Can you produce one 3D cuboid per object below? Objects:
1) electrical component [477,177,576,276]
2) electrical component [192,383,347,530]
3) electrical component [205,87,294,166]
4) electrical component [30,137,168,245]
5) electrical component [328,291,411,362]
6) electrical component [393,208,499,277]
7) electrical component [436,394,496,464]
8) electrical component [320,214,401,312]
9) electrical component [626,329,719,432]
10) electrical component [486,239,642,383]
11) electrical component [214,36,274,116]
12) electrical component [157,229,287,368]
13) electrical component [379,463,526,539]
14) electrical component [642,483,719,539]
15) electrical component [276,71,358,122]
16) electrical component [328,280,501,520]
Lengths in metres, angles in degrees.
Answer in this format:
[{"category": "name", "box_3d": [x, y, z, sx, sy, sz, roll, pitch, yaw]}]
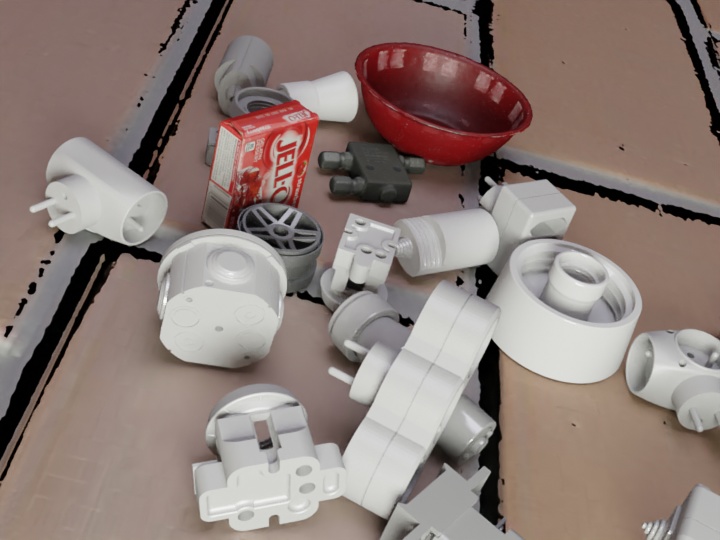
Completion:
[{"category": "electrical component", "box_3d": [0.117, -0.042, 0.833, 0.047, 0.065, 0.076, -11, 45, -33]}, {"category": "electrical component", "box_3d": [-0.053, 0.100, 0.584, 0.078, 0.058, 0.057, -8, 42, -13]}, {"category": "electrical component", "box_3d": [-0.078, -0.106, 0.842, 0.078, 0.057, 0.058, 9, 37, -12]}, {"category": "electrical component", "box_3d": [-0.186, -0.048, 0.732, 0.077, 0.044, 0.079, 34, 39, 22]}, {"category": "electrical component", "box_3d": [0.012, 0.046, 0.693, 0.045, 0.045, 0.055, -18, 49, -39]}, {"category": "electrical component", "box_3d": [0.058, -0.020, 0.799, 0.081, 0.043, 0.043, -9, 44, -32]}, {"category": "electrical component", "box_3d": [0.051, 0.087, 0.661, 0.065, 0.044, 0.044, 42, 42, 22]}, {"category": "electrical component", "box_3d": [0.000, 0.000, 0.738, 0.048, 0.055, 0.066, 18, 36, 0]}, {"category": "electrical component", "box_3d": [0.232, 0.082, 0.738, 0.077, 0.044, 0.079, 10, 38, -11]}, {"category": "electrical component", "box_3d": [0.148, 0.022, 0.769, 0.108, 0.060, 0.108, 11, 37, -9]}, {"category": "electrical component", "box_3d": [-0.101, -0.163, 0.919, 0.043, 0.043, 0.081, 15, 36, -5]}, {"category": "electrical component", "box_3d": [-0.085, 0.018, 0.660, 0.080, 0.080, 0.051, 9, 43, -12]}, {"category": "electrical component", "box_3d": [0.050, 0.147, 0.580, 0.064, 0.042, 0.081, 37, 41, 22]}, {"category": "electrical component", "box_3d": [0.199, 0.171, 0.594, 0.096, 0.061, 0.061, 28, 37, 13]}, {"category": "electrical component", "box_3d": [-0.040, -0.146, 0.925, 0.065, 0.044, 0.044, -12, 45, -27]}, {"category": "electrical component", "box_3d": [0.018, 0.065, 0.619, 0.074, 0.052, 0.138, 27, 75, 12]}]
